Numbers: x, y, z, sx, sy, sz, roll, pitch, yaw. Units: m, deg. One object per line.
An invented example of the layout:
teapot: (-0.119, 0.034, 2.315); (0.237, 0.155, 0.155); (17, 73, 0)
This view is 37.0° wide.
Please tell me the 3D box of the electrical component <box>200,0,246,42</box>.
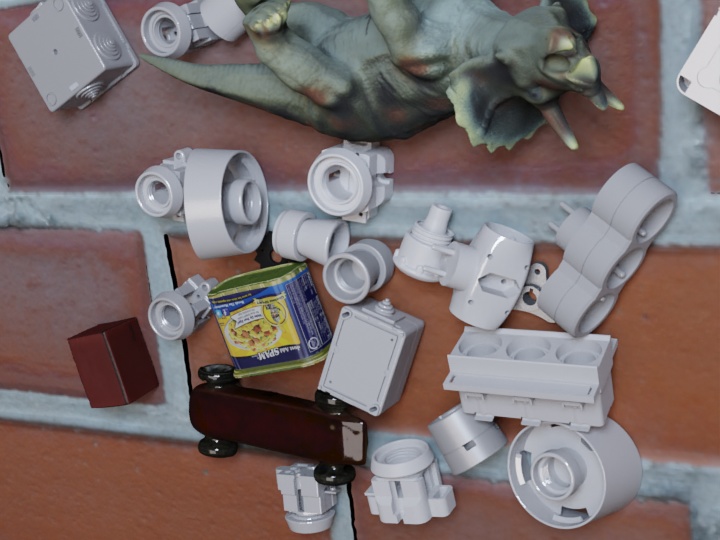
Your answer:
electrical component: (-0.092, -0.233, 0.901); (0.081, 0.043, 0.043); (-34, 88, 31)

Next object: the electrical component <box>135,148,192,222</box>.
electrical component: (-0.173, -0.075, 0.986); (0.048, 0.055, 0.066); (10, 110, 25)

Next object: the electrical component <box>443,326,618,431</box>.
electrical component: (0.139, 0.086, 0.866); (0.121, 0.078, 0.063); (2, 122, 27)

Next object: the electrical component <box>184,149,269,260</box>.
electrical component: (-0.123, -0.058, 0.944); (0.064, 0.099, 0.099); (-2, 105, 22)

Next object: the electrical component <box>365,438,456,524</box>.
electrical component: (0.041, 0.187, 0.958); (0.078, 0.058, 0.057); (-5, 106, 29)

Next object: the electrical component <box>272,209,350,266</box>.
electrical component: (-0.043, -0.028, 0.940); (0.055, 0.045, 0.045); (13, 111, 24)

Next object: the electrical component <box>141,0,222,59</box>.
electrical component: (-0.157, -0.209, 0.935); (0.066, 0.055, 0.048); (-15, 98, 30)

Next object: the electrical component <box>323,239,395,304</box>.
electrical component: (0.000, 0.000, 0.920); (0.045, 0.055, 0.045); (9, 110, 25)

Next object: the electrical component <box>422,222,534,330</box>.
electrical component: (0.089, 0.000, 0.861); (0.079, 0.043, 0.077); (16, 107, -17)

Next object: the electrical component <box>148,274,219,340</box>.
electrical component: (-0.168, 0.038, 1.020); (0.048, 0.055, 0.066); (45, 121, 8)

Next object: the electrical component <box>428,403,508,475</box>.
electrical component: (0.091, 0.140, 0.919); (0.055, 0.055, 0.047); (-35, 84, 31)

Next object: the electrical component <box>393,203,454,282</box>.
electrical component: (0.058, -0.024, 0.890); (0.048, 0.048, 0.062); (26, 109, 18)

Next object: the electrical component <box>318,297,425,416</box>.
electrical component: (0.014, 0.067, 0.935); (0.062, 0.061, 0.096); (23, 108, 19)

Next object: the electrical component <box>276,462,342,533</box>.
electrical component: (-0.049, 0.216, 1.021); (0.066, 0.048, 0.055); (-1, 98, 28)

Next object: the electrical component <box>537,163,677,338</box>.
electrical component: (0.175, -0.023, 0.824); (0.074, 0.052, 0.138); (44, 122, 30)

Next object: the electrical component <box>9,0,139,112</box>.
electrical component: (-0.268, -0.205, 0.999); (0.100, 0.048, 0.099); (-28, 92, 32)

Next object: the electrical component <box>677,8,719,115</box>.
electrical component: (0.284, -0.132, 0.728); (0.113, 0.057, 0.078); (34, 118, 14)

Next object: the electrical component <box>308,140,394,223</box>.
electrical component: (-0.008, -0.076, 0.899); (0.058, 0.057, 0.078); (10, 110, 25)

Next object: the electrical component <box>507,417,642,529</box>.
electrical component: (0.175, 0.164, 0.890); (0.099, 0.064, 0.099); (7, 102, 38)
